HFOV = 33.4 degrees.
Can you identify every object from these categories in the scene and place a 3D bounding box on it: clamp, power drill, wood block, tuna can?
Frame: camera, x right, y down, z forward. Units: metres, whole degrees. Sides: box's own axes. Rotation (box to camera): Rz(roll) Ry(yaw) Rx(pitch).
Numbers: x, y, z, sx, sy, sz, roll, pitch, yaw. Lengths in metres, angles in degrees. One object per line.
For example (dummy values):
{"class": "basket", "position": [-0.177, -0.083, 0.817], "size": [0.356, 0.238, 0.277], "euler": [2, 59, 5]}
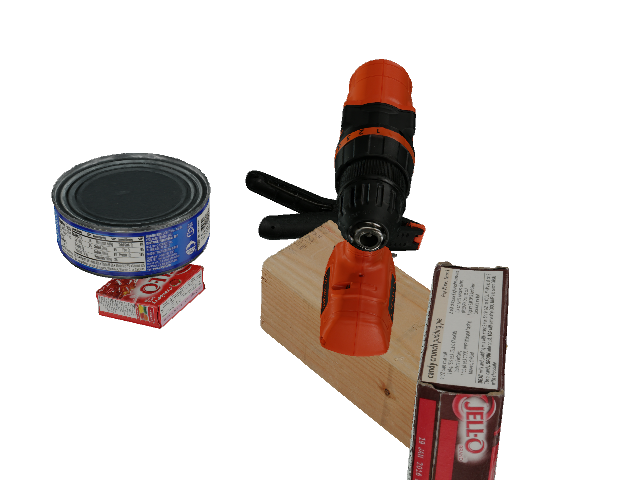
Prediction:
{"class": "clamp", "position": [0.017, -0.020, 1.187], "size": [0.210, 0.036, 0.164], "euler": [14, 21, -8]}
{"class": "power drill", "position": [0.033, -0.008, 0.749], "size": [0.057, 0.188, 0.184], "euler": [8, 41, 2]}
{"class": "wood block", "position": [0.049, 0.084, 0.937], "size": [0.090, 0.091, 0.206], "euler": [-32, 54, -33]}
{"class": "tuna can", "position": [-0.103, -0.014, 0.590], "size": [0.086, 0.034, 0.086], "euler": [2, 31, -1]}

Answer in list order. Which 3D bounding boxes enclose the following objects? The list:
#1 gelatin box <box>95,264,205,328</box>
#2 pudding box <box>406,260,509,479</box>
{"class": "gelatin box", "position": [-0.168, 0.049, 1.064], "size": [0.073, 0.030, 0.089], "euler": [11, 30, 23]}
{"class": "pudding box", "position": [0.061, 0.073, 0.472], "size": [0.039, 0.090, 0.113], "euler": [6, 26, 6]}
